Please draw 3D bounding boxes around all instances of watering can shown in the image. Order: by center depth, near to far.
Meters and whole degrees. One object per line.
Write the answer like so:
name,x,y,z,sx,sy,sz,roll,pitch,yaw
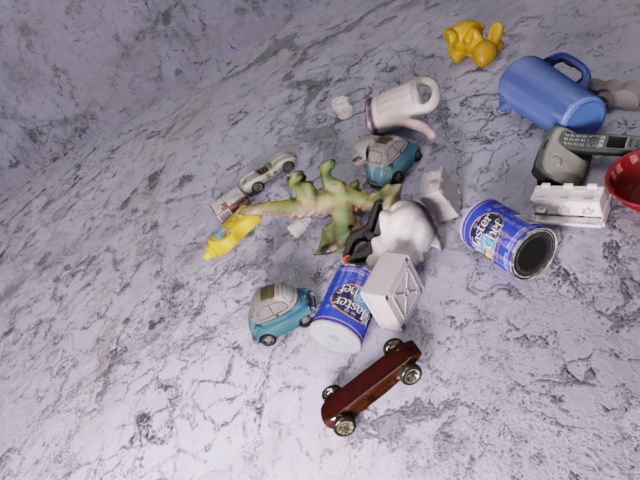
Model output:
watering can,0.229,-0.357,1.451,0.223,0.102,0.356,-17,37,24

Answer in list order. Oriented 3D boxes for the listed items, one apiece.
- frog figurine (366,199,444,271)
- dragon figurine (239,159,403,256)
frog figurine,0.160,-0.003,1.060,0.160,0.139,0.121,-28,-18,-3
dragon figurine,0.004,-0.063,1.260,0.409,0.248,0.119,-22,-45,5
